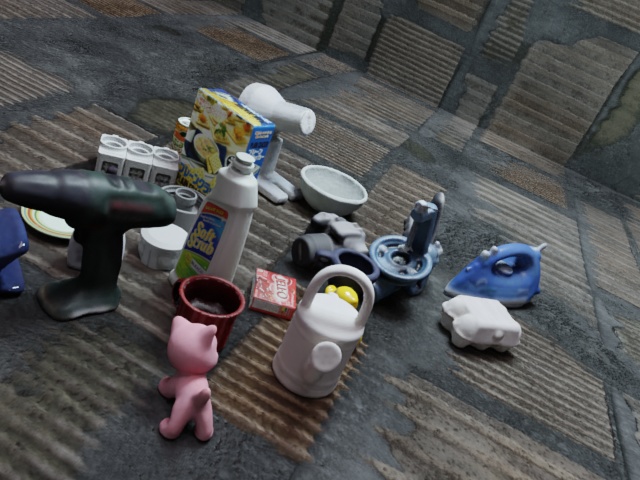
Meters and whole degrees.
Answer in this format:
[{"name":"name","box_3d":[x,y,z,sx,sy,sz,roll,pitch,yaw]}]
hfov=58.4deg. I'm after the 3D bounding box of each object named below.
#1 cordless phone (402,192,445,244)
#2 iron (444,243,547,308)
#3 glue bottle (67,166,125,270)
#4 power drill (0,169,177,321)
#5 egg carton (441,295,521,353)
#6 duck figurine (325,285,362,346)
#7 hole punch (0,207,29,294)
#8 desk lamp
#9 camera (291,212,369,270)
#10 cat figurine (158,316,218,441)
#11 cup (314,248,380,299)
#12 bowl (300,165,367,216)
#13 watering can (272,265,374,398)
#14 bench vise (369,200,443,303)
[{"name":"cordless phone","box_3d":[0.232,-0.031,1.249,0.094,0.185,0.147,21,27,-5]},{"name":"iron","box_3d":[0.393,0.062,1.257,0.259,0.141,0.118,2,35,-36]},{"name":"glue bottle","box_3d":[-0.316,-0.030,0.836,0.078,0.173,0.037,12,29,-20]},{"name":"power drill","box_3d":[-0.305,0.000,0.752,0.230,0.208,0.075,-11,43,-48]},{"name":"egg carton","box_3d":[0.306,0.162,1.092,0.151,0.069,0.107,9,31,-25]},{"name":"duck figurine","box_3d":[0.036,0.120,0.938,0.078,0.086,0.104,-5,39,-43]},{"name":"hole punch","box_3d":[-0.441,0.015,0.749,0.101,0.091,0.108,-1,36,-39]},{"name":"desk lamp","box_3d":[-0.104,-0.226,1.302,0.202,0.213,0.118,36,30,23]},{"name":"camera","box_3d":[0.010,0.004,1.107,0.137,0.101,0.142,-2,37,-39]},{"name":"cat figurine","box_3d":[-0.152,0.157,0.693,0.067,0.118,0.127,8,31,-26]},{"name":"cup","box_3d":[0.035,0.071,1.014,0.118,0.095,0.091,21,28,-5]},{"name":"bowl","box_3d":[0.022,-0.103,1.334,0.167,0.075,0.167,18,28,-10]},{"name":"watering can","box_3d":[0.012,0.124,0.796,0.101,0.194,0.172,10,30,-24]},{"name":"bench vise","box_3d":[0.173,0.008,1.097,0.121,0.219,0.208,31,28,14]}]
